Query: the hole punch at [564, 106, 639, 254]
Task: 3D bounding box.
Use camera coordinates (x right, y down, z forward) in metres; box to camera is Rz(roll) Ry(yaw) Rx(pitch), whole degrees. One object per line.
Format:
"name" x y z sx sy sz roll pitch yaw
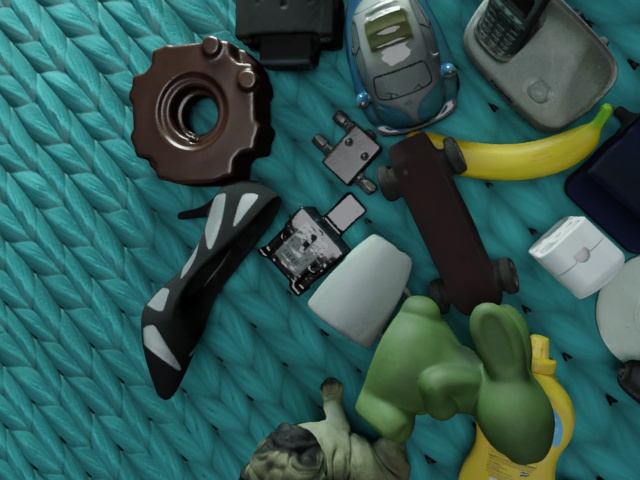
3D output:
"hole punch" 0.315 -0.057 0.505 0.142 0.092 0.116 45 98 11

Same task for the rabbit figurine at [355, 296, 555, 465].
"rabbit figurine" 0.148 0.135 0.521 0.170 0.121 0.159 24 96 28

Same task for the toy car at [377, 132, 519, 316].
"toy car" 0.132 -0.014 0.557 0.089 0.053 0.202 -23 98 26

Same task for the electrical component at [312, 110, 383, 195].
"electrical component" 0.038 -0.096 0.601 0.094 0.021 0.063 45 100 9

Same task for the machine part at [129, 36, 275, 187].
"machine part" -0.139 -0.144 0.624 0.180 0.056 0.179 1 94 15

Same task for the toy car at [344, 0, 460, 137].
"toy car" 0.079 -0.193 0.546 0.109 0.103 0.161 -15 91 13

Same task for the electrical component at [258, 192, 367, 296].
"electrical component" -0.001 -0.002 0.603 0.119 0.048 0.075 -40 84 14

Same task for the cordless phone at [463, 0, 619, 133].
"cordless phone" 0.205 -0.181 0.474 0.089 0.184 0.146 -41 83 8

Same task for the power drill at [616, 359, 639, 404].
"power drill" 0.375 0.242 0.515 0.232 0.086 0.207 17 89 9

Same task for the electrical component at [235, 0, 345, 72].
"electrical component" -0.031 -0.255 0.592 0.115 0.058 0.134 2 93 15

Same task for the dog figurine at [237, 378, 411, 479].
"dog figurine" 0.018 0.243 0.537 0.172 0.190 0.121 25 98 9

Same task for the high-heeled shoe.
"high-heeled shoe" -0.114 0.055 0.603 0.145 0.086 0.248 -3 78 26

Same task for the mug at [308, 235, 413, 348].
"mug" 0.059 0.056 0.578 0.109 0.081 0.107 32 94 -7
